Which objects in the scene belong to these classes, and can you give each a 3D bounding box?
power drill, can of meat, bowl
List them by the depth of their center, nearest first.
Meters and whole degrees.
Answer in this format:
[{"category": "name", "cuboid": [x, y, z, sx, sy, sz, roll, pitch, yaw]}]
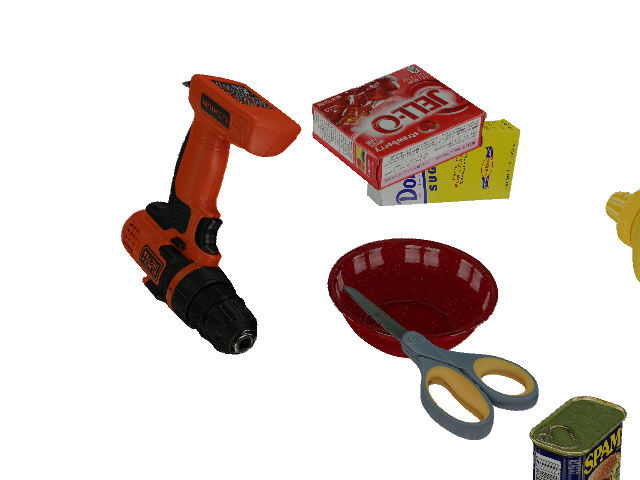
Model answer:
[{"category": "power drill", "cuboid": [-0.084, -0.025, 0.858, 0.057, 0.188, 0.185, 5, 27, -44]}, {"category": "can of meat", "cuboid": [0.235, 0.203, 0.976, 0.058, 0.084, 0.101, 14, 26, 39]}, {"category": "bowl", "cuboid": [0.086, 0.063, 1.024, 0.162, 0.055, 0.162, 1, 34, -1]}]

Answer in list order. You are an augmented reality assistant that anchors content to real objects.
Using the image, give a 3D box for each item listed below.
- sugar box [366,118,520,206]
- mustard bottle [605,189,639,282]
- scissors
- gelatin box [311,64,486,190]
[{"category": "sugar box", "cuboid": [0.147, -0.093, 1.277, 0.176, 0.093, 0.048, -6, 27, -21]}, {"category": "mustard bottle", "cuboid": [0.249, 0.014, 0.643, 0.096, 0.058, 0.192, -23, 35, -25]}, {"category": "scissors", "cuboid": [0.093, 0.082, 0.819, 0.096, 0.016, 0.202, -7, 31, -16]}, {"category": "gelatin box", "cuboid": [0.050, -0.076, 0.691, 0.089, 0.030, 0.073, -25, 46, -25]}]
